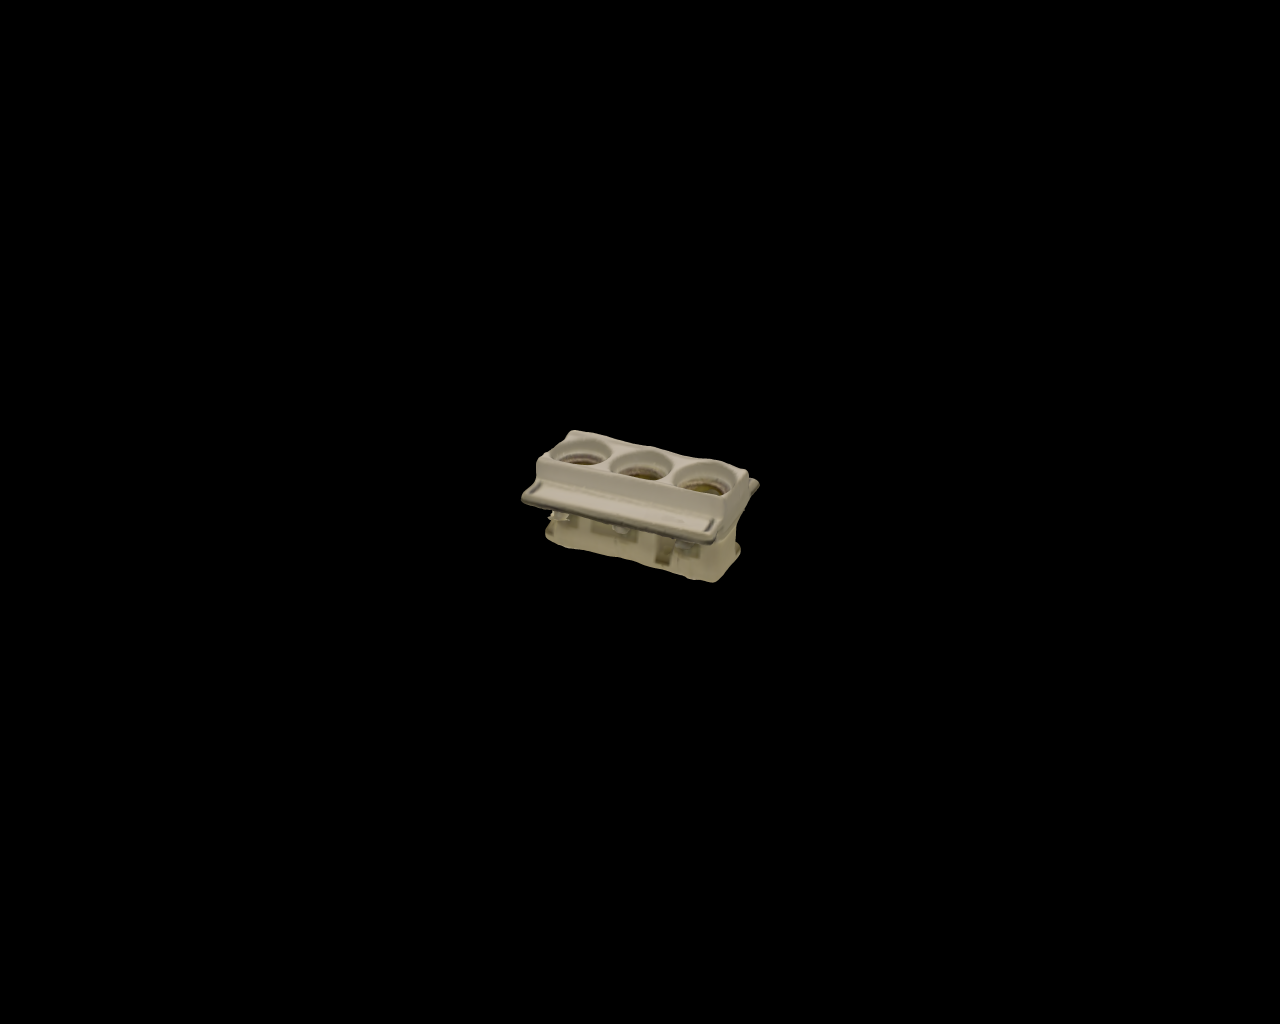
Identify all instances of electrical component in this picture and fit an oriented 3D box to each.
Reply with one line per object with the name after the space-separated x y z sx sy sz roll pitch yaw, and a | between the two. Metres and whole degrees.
0.001 -0.003 0.650 0.121 0.063 0.079 13 32 22 | electrical component
